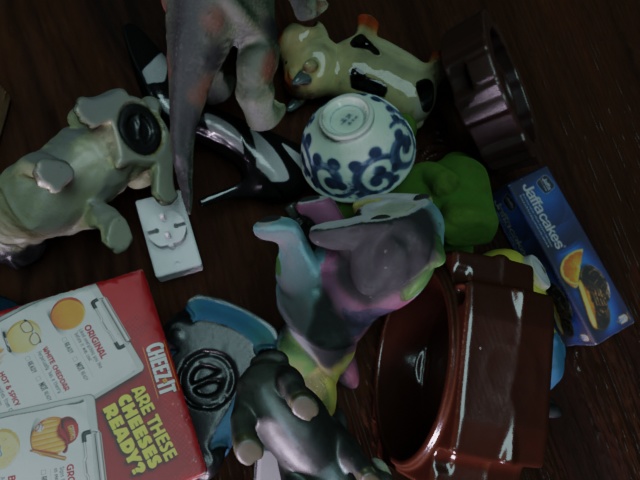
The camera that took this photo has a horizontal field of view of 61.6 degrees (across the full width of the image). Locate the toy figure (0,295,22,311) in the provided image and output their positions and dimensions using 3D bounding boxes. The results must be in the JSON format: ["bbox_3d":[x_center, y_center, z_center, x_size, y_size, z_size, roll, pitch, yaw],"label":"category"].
[{"bbox_3d":[-0.358,0.072,0.503,0.154,0.058,0.064,12,89,-8],"label":"toy figure"}]

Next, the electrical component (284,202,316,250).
[{"bbox_3d":[-0.001,-0.002,0.577,0.021,0.063,0.094,-39,103,-21],"label":"electrical component"}]

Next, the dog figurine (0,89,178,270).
[{"bbox_3d":[-0.246,-0.060,0.515,0.121,0.191,0.172,63,39,-28],"label":"dog figurine"}]

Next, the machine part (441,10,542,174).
[{"bbox_3d":[0.191,-0.161,0.597,0.056,0.179,0.179,-20,79,29],"label":"machine part"}]

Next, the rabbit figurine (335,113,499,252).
[{"bbox_3d":[0.089,-0.054,0.577,0.170,0.121,0.159,4,72,-4],"label":"rabbit figurine"}]

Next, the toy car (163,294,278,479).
[{"bbox_3d":[-0.104,0.139,0.507,0.109,0.103,0.161,21,78,4],"label":"toy car"}]

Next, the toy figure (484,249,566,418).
[{"bbox_3d":[0.213,0.098,0.584,0.089,0.082,0.180,-3,82,-14],"label":"toy figure"}]

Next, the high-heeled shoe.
[{"bbox_3d":[-0.106,-0.145,0.585,0.145,0.086,0.248,-25,88,-17],"label":"high-heeled shoe"}]

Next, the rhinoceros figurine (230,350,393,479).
[{"bbox_3d":[-0.003,0.177,0.446,0.073,0.112,0.190,-39,109,-5],"label":"rhinoceros figurine"}]

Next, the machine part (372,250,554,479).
[{"bbox_3d":[0.119,0.119,0.499,0.087,0.201,0.201,13,76,-9],"label":"machine part"}]

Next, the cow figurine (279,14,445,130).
[{"bbox_3d":[0.041,-0.187,0.618,0.195,0.085,0.127,25,69,-4],"label":"cow figurine"}]

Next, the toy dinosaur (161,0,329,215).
[{"bbox_3d":[-0.083,-0.233,0.480,0.131,0.192,0.405,-8,49,17],"label":"toy dinosaur"}]

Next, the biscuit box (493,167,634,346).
[{"bbox_3d":[0.273,0.019,0.621,0.063,0.059,0.202,-25,83,-14],"label":"biscuit box"}]

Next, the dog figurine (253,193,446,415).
[{"bbox_3d":[0.027,0.070,0.503,0.192,0.108,0.219,1,113,26],"label":"dog figurine"}]
